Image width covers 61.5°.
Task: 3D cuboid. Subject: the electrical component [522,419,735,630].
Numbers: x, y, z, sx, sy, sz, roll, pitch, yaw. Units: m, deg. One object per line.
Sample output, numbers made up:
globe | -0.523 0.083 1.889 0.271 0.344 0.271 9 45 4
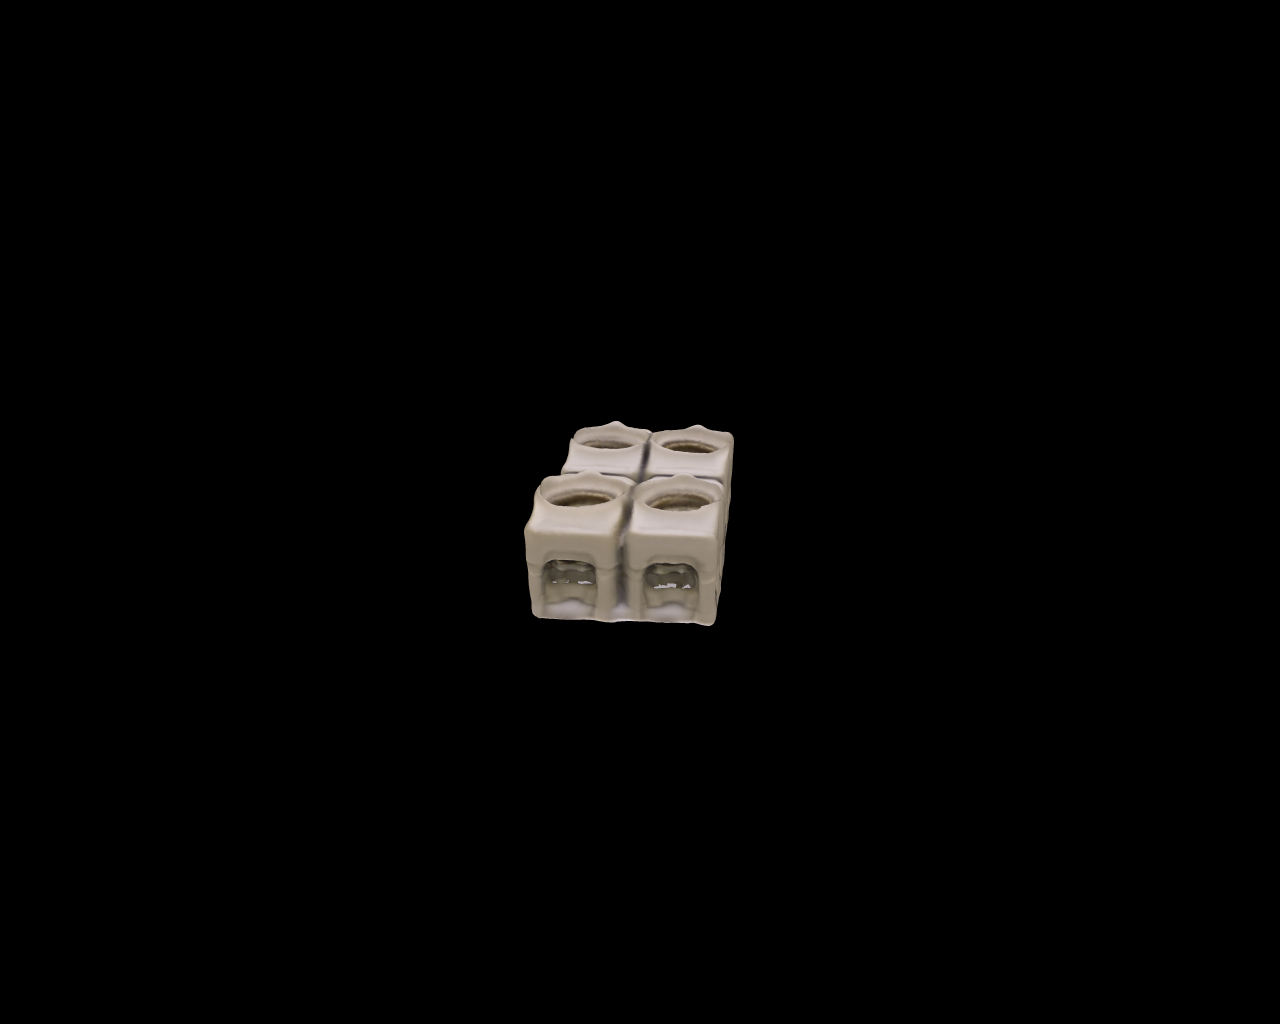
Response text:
electrical component | 0.001 -0.003 0.650 0.105 0.060 0.186 3 22 7
